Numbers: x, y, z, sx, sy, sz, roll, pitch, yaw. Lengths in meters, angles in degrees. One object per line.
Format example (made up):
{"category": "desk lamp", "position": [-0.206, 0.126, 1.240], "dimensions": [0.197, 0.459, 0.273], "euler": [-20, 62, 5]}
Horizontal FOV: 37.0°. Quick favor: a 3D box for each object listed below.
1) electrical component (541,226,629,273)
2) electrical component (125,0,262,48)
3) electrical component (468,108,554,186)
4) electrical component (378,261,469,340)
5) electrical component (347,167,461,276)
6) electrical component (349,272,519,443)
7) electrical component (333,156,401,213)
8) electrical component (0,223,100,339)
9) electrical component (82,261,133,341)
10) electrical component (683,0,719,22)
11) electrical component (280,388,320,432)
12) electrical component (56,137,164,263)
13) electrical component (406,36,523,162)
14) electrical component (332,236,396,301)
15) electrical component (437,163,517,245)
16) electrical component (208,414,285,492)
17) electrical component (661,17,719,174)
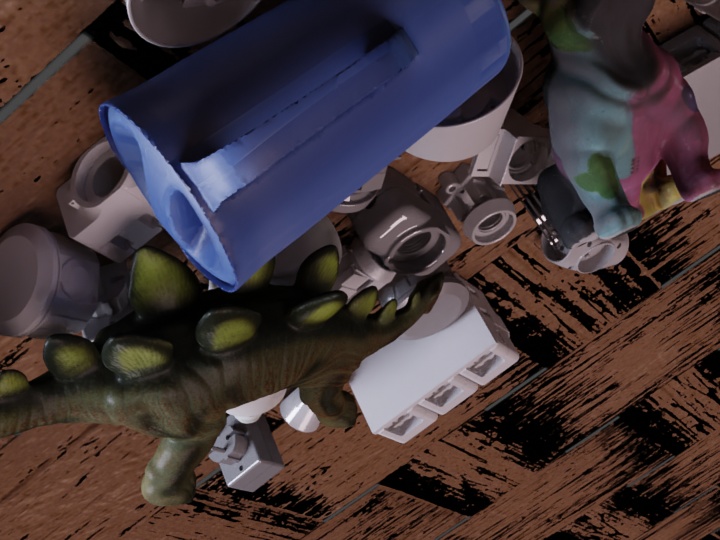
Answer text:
{"category": "electrical component", "position": [0.225, -0.039, 1.025], "dimensions": [0.077, 0.044, 0.079], "euler": [2, 136, -35]}
{"category": "electrical component", "position": [-0.092, -0.181, 0.614], "dimensions": [0.099, 0.064, 0.099], "euler": [-18, 155, -9]}
{"category": "electrical component", "position": [0.119, -0.100, 0.859], "dimensions": [0.081, 0.063, 0.042], "euler": [-2, 124, -31]}
{"category": "electrical component", "position": [0.055, 0.023, 0.988], "dimensions": [0.080, 0.051, 0.080], "euler": [-17, 144, -13]}
{"category": "electrical component", "position": [0.038, -0.036, 0.894], "dimensions": [0.054, 0.059, 0.095], "euler": [-40, 143, 18]}
{"category": "electrical component", "position": [0.068, 0.088, 1.046], "dimensions": [0.150, 0.089, 0.062], "euler": [-39, 144, 16]}
{"category": "electrical component", "position": [-0.010, -0.081, 0.807], "dimensions": [0.078, 0.058, 0.057], "euler": [-8, 138, -24]}
{"category": "electrical component", "position": [-0.227, 0.010, 0.763], "dimensions": [0.080, 0.080, 0.051], "euler": [-43, 147, 21]}
{"category": "electrical component", "position": [-0.192, 0.022, 0.812], "dimensions": [0.047, 0.065, 0.076], "euler": [-19, 144, -12]}
{"category": "electrical component", "position": [0.287, -0.208, 0.804], "dimensions": [0.100, 0.099, 0.048], "euler": [5, 121, -38]}
{"category": "electrical component", "position": [-0.045, 0.122, 1.060], "dimensions": [0.044, 0.044, 0.065], "euler": [9, 127, -40]}
{"category": "electrical component", "position": [-0.161, -0.057, 0.745], "dimensions": [0.089, 0.050, 0.056], "euler": [-37, 144, 13]}
{"category": "electrical component", "position": [0.061, -0.127, 0.760], "dimensions": [0.099, 0.099, 0.064], "euler": [-18, 150, -13]}
{"category": "electrical component", "position": [0.000, 0.000, 0.928], "dimensions": [0.066, 0.048, 0.055], "euler": [17, 134, -45]}
{"category": "electrical component", "position": [0.102, -0.055, 0.915], "dimensions": [0.066, 0.055, 0.048], "euler": [11, 130, -42]}
{"category": "electrical component", "position": [-0.123, 0.172, 1.049], "dimensions": [0.047, 0.065, 0.077], "euler": [-40, 143, 18]}
{"category": "electrical component", "position": [0.282, -0.148, 0.892], "dimensions": [0.150, 0.061, 0.089], "euler": [-29, 127, 3]}
